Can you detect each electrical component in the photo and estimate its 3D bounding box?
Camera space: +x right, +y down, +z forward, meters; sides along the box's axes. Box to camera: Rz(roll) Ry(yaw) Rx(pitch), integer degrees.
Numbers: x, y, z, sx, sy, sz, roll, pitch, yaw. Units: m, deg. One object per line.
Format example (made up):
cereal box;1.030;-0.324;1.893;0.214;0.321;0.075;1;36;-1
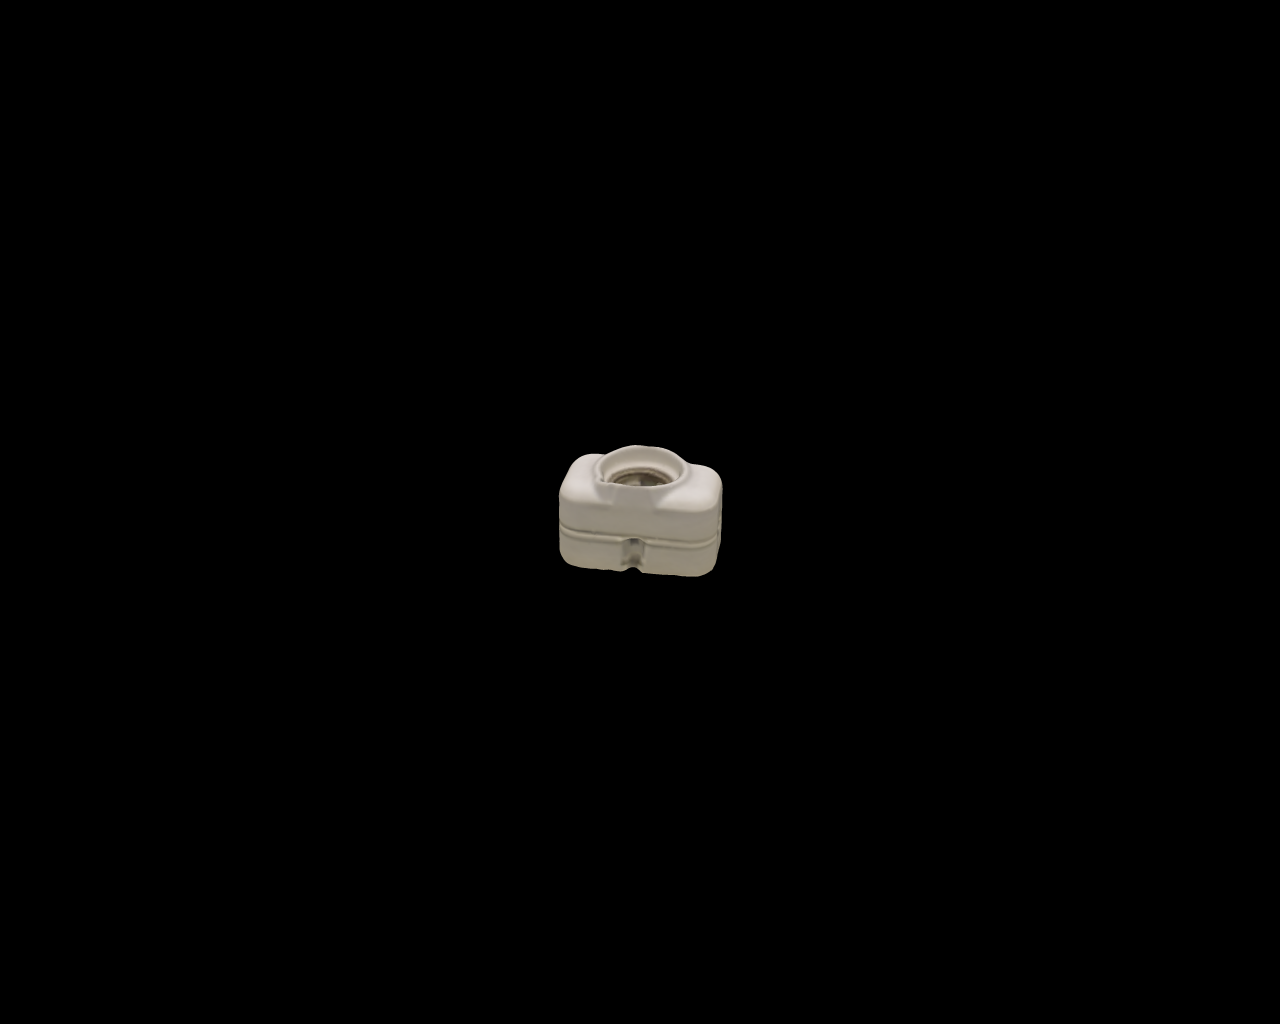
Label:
electrical component;0.001;-0.003;0.650;0.095;0.059;0.054;6;32;9
